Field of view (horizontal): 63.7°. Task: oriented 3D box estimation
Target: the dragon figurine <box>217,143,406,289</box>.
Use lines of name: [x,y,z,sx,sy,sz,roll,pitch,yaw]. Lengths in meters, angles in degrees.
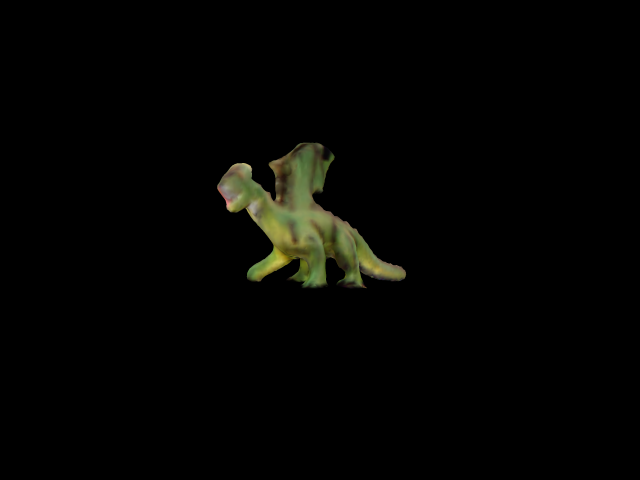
dragon figurine: [0.003,-0.043,0.850,0.410,0.243,0.122,2,-4,-43]
